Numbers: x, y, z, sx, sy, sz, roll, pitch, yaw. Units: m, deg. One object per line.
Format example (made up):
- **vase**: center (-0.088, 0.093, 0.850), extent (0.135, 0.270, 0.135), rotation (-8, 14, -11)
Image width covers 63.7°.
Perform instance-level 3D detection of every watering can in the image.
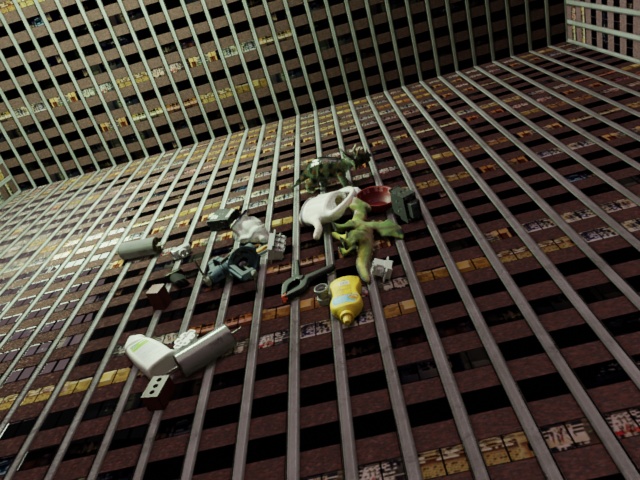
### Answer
- **watering can**: center (0.006, -0.099, 1.971), extent (0.223, 0.103, 0.354), rotation (-13, 27, 43)

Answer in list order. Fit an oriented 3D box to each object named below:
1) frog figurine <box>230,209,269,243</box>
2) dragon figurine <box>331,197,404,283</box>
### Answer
- **frog figurine**: center (-0.269, -0.030, 2.073), extent (0.160, 0.120, 0.140), rotation (32, 34, 9)
- **dragon figurine**: center (0.177, -0.014, 1.786), extent (0.244, 0.119, 0.419), rotation (-17, 43, -13)
